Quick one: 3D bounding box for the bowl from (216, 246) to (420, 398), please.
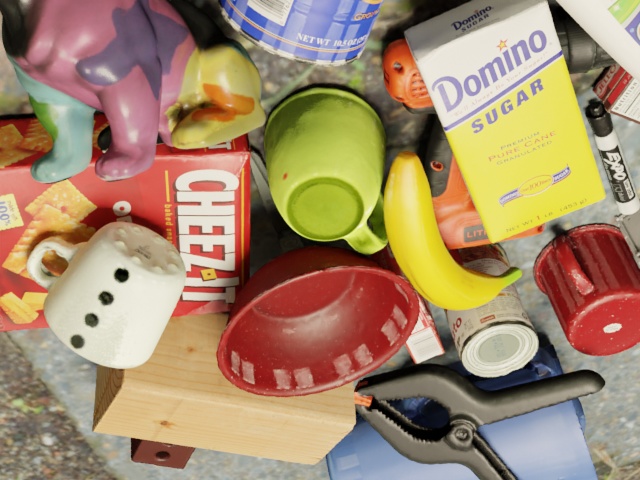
[{"bbox_3d":[-0.007,0.055,0.829,0.162,0.055,0.162,-12,141,-10],"label":"bowl"}]

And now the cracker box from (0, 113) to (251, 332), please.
[{"bbox_3d":[-0.161,-0.013,0.809,0.213,0.072,0.164,-4,132,-8],"label":"cracker box"}]

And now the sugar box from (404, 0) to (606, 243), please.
[{"bbox_3d":[0.132,-0.085,0.744,0.093,0.048,0.176,-23,131,9],"label":"sugar box"}]

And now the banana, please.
[{"bbox_3d":[0.089,0.007,0.810,0.069,0.037,0.197,-59,138,-9],"label":"banana"}]

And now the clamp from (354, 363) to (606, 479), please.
[{"bbox_3d":[0.129,0.172,0.932,0.210,0.036,0.165,9,109,10],"label":"clamp"}]

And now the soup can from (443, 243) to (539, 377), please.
[{"bbox_3d":[0.140,0.057,0.909,0.068,0.102,0.068,-6,133,-6],"label":"soup can"}]

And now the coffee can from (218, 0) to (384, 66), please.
[{"bbox_3d":[0.005,-0.194,0.658,0.102,0.103,0.140,10,129,-19],"label":"coffee can"}]

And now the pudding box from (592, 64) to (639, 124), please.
[{"bbox_3d":[0.281,-0.125,0.816,0.113,0.039,0.090,17,125,-22],"label":"pudding box"}]

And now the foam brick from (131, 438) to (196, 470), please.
[{"bbox_3d":[-0.139,0.167,0.988,0.053,0.051,0.078,13,128,-21],"label":"foam brick"}]

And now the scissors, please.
[{"bbox_3d":[-0.006,0.001,0.889,0.096,0.016,0.202,-7,133,-6],"label":"scissors"}]

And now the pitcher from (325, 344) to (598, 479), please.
[{"bbox_3d":[0.129,0.188,1.013,0.243,0.149,0.145,-18,176,9],"label":"pitcher"}]

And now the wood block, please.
[{"bbox_3d":[-0.082,0.125,0.926,0.205,0.090,0.091,13,141,-22],"label":"wood block"}]

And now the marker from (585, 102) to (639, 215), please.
[{"bbox_3d":[0.240,-0.067,0.873,0.020,0.020,0.121,-24,131,10],"label":"marker"}]

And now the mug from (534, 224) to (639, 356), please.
[{"bbox_3d":[0.237,0.040,0.926,0.093,0.081,0.117,-31,130,16],"label":"mug"}]

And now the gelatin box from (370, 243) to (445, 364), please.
[{"bbox_3d":[0.074,0.049,0.909,0.030,0.073,0.089,-22,131,8],"label":"gelatin box"}]

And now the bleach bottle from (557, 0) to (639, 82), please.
[{"bbox_3d":[0.241,-0.157,0.725,0.250,0.068,0.103,36,104,-23],"label":"bleach bottle"}]

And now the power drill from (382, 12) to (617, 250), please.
[{"bbox_3d":[0.140,-0.085,0.815,0.184,0.057,0.188,-8,130,-4],"label":"power drill"}]
